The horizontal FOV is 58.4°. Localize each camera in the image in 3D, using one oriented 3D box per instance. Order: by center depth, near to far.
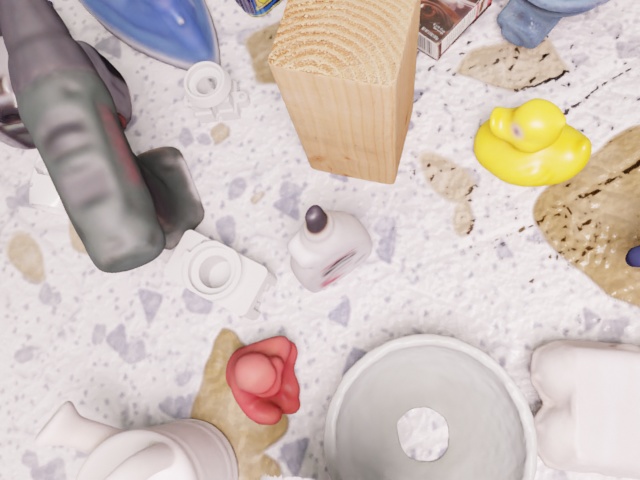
[{"bbox_3d":[-0.286,-0.180,0.592,0.143,0.101,0.137,-12,76,4],"label":"camera"}]

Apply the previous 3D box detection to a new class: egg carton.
[{"bbox_3d":[0.248,0.138,0.468,0.150,0.069,0.107,2,77,8],"label":"egg carton"}]

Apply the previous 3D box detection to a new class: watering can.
[{"bbox_3d":[-0.143,0.193,0.439,0.172,0.194,0.101,14,79,10],"label":"watering can"}]

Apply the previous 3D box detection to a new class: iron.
[{"bbox_3d":[-0.203,-0.288,0.586,0.119,0.141,0.258,-43,76,-4],"label":"iron"}]

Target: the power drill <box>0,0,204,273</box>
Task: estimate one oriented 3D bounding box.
[{"bbox_3d":[-0.180,-0.073,0.498,0.075,0.208,0.229,-25,75,1],"label":"power drill"}]

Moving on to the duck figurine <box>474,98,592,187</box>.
[{"bbox_3d":[0.197,-0.095,0.520,0.104,0.086,0.077,14,79,10],"label":"duck figurine"}]

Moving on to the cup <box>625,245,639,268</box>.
[{"bbox_3d":[0.305,0.016,0.476,0.117,0.095,0.092,-7,76,6],"label":"cup"}]

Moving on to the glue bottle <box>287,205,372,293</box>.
[{"bbox_3d":[0.004,0.002,0.476,0.078,0.173,0.037,-39,75,-3],"label":"glue bottle"}]

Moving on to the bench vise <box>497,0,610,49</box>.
[{"bbox_3d":[0.239,-0.298,0.493,0.121,0.220,0.207,25,81,12],"label":"bench vise"}]

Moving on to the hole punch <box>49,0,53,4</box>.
[{"bbox_3d":[-0.375,-0.273,0.630,0.108,0.091,0.101,-39,75,-3],"label":"hole punch"}]

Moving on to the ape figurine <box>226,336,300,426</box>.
[{"bbox_3d":[-0.050,0.118,0.498,0.076,0.092,0.078,30,82,13],"label":"ape figurine"}]

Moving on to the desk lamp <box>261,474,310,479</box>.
[{"bbox_3d":[0.008,0.258,0.395,0.117,0.214,0.203,9,78,9],"label":"desk lamp"}]

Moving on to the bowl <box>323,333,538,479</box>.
[{"bbox_3d":[0.089,0.164,0.478,0.167,0.075,0.167,-2,77,7],"label":"bowl"}]
